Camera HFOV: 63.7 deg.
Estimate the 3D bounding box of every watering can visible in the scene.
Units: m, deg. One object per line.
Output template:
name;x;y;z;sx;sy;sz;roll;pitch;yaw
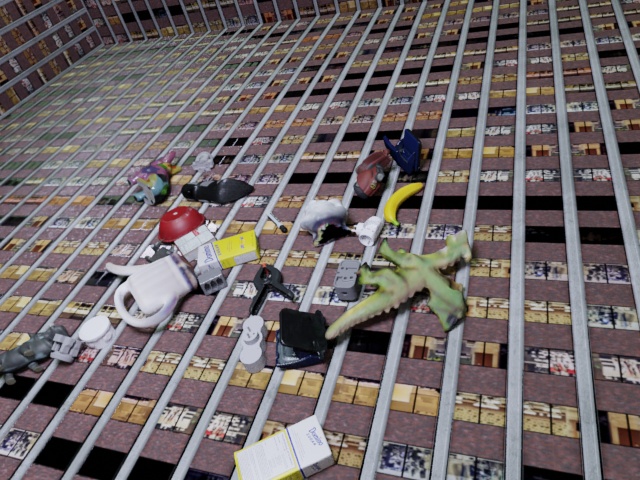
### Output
watering can;-0.473;0.108;1.437;0.226;0.101;0.353;-30;42;-17

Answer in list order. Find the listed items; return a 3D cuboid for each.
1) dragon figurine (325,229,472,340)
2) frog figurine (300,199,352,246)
dragon figurine;0.218;0.121;1.195;0.245;0.119;0.417;25;62;29
frog figurine;0.004;-0.074;1.478;0.137;0.120;0.163;-34;50;10
